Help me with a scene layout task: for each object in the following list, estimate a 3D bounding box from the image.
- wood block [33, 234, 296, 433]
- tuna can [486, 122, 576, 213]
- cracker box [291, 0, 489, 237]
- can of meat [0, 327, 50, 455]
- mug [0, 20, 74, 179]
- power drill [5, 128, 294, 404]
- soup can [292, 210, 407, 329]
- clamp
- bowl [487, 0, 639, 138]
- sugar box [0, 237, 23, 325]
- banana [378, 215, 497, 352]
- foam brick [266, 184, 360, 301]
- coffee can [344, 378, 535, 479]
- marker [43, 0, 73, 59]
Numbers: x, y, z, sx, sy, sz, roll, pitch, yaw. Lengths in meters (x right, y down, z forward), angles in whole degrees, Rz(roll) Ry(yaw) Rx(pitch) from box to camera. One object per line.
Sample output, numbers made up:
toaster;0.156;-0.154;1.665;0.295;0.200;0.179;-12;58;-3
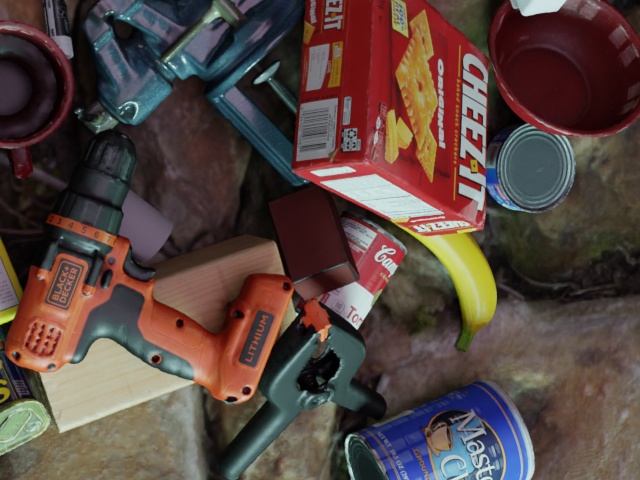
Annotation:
wood block;-0.131;0.071;0.870;0.205;0.090;0.091;-18;100;-19
tuna can;0.198;-0.069;1.014;0.086;0.034;0.086;-2;96;-21
cracker box;0.067;-0.107;0.865;0.213;0.072;0.164;22;68;-55
can of meat;-0.271;0.123;0.815;0.102;0.084;0.057;-27;148;-14
mug;-0.238;-0.105;0.815;0.093;0.082;0.117;-15;100;-20
power drill;-0.119;0.030;0.794;0.187;0.057;0.184;22;86;-15
soup can;0.021;0.034;0.936;0.068;0.069;0.102;36;81;-20
clamp;-0.017;0.126;0.890;0.164;0.036;0.210;-24;147;-14
bowl;0.221;-0.155;0.985;0.162;0.055;0.162;5;67;-13
sugar box;-0.294;-0.010;0.789;0.093;0.048;0.176;-21;86;-44
banana;0.111;0.013;0.986;0.069;0.037;0.197;-39;107;-14
foam brick;-0.006;0.001;0.888;0.051;0.053;0.078;-21;68;7
coffee can;0.107;0.198;0.967;0.140;0.103;0.103;-19;102;-19
marker;-0.211;-0.203;0.841;0.020;0.020;0.121;-7;88;-21
